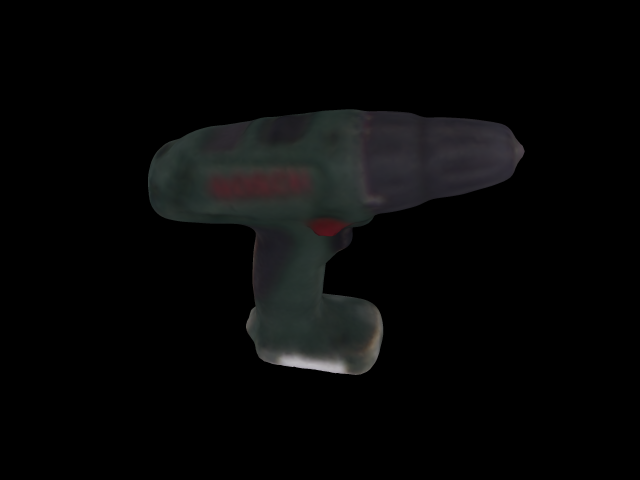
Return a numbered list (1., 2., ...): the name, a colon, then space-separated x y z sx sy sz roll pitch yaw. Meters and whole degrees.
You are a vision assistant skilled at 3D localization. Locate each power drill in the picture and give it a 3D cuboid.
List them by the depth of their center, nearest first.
1. power drill: 0.004 0.001 0.400 0.229 0.208 0.075 6 43 7
